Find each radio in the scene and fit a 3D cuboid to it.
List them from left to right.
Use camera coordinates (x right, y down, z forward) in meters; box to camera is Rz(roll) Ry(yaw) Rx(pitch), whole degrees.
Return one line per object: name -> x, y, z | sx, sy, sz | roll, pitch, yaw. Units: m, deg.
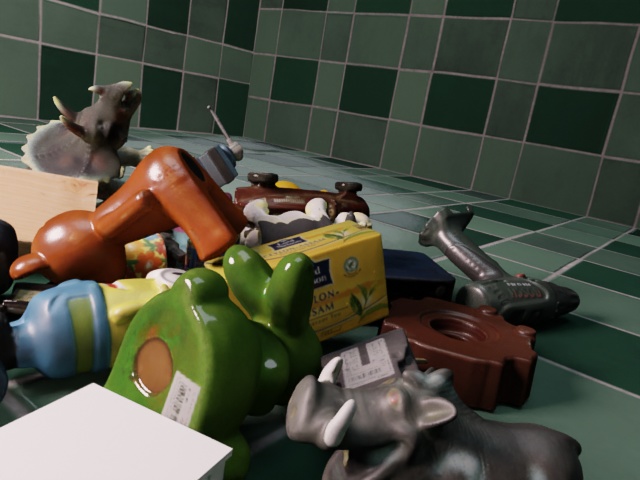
radio -> 0.054, 0.057, 0.714 | 0.230, 0.073, 0.131 | 4, 15, -16

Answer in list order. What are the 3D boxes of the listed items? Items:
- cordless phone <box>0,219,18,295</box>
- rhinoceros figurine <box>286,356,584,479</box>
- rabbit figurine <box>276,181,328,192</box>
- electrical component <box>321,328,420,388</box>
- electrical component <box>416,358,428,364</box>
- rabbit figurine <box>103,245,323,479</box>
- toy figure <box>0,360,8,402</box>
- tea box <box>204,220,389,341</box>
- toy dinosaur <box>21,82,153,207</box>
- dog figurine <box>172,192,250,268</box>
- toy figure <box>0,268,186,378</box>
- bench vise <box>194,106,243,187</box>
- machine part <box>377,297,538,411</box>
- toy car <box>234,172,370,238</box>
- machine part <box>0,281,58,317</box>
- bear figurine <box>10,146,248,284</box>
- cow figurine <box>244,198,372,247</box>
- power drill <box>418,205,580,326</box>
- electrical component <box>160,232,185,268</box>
cordless phone -> -0.397, 0.023, 0.555 | 0.146, 0.088, 0.184 | 1, -3, -31
rhinoceros figurine -> 0.070, 0.134, 0.329 | 0.190, 0.112, 0.073 | 16, 15, -6
rabbit figurine -> -0.013, -0.016, 0.824 | 0.122, 0.162, 0.173 | -41, 74, -20
electrical component -> 0.043, 0.105, 0.421 | 0.075, 0.047, 0.119 | -19, 18, 7
electrical component -> 0.064, 0.132, 0.468 | 0.078, 0.045, 0.102 | 9, 13, -9
rabbit figurine -> -0.061, 0.083, 0.416 | 0.121, 0.159, 0.170 | 7, -5, 34
toy figure -> -0.291, 0.086, 0.386 | 0.155, 0.064, 0.058 | 11, 51, 27
tea box -> -0.020, 0.050, 0.544 | 0.170, 0.098, 0.068 | -18, 23, -22
toy dinosaur -> -0.375, -0.096, 0.817 | 0.192, 0.131, 0.405 | 11, -20, -43
dog figurine -> -0.150, -0.019, 0.810 | 0.192, 0.108, 0.219 | 7, 11, 7
toy figure -> -0.181, 0.075, 0.463 | 0.180, 0.089, 0.082 | -10, 26, -33
bench vise -> -0.251, -0.108, 0.976 | 0.128, 0.223, 0.241 | 46, -21, -22
machine part -> 0.145, 0.113, 0.580 | 0.179, 0.056, 0.179 | 8, 14, -2
toy car -> -0.017, -0.039, 0.706 | 0.202, 0.089, 0.053 | 4, 6, -36
machine part -> -0.279, 0.053, 0.576 | 0.084, 0.039, 0.139 | 0, 16, -6
bear figurine -> -0.189, 0.000, 0.539 | 0.132, 0.196, 0.120 | 51, 4, -10
cow figurine -> 0.000, -0.004, 0.633 | 0.167, 0.068, 0.098 | -2, 23, -24
power drill -> 0.256, 0.043, 0.798 | 0.232, 0.086, 0.207 | -6, 53, -39
electrical component -> -0.202, 0.021, 0.685 | 0.021, 0.063, 0.094 | -5, 26, -47
